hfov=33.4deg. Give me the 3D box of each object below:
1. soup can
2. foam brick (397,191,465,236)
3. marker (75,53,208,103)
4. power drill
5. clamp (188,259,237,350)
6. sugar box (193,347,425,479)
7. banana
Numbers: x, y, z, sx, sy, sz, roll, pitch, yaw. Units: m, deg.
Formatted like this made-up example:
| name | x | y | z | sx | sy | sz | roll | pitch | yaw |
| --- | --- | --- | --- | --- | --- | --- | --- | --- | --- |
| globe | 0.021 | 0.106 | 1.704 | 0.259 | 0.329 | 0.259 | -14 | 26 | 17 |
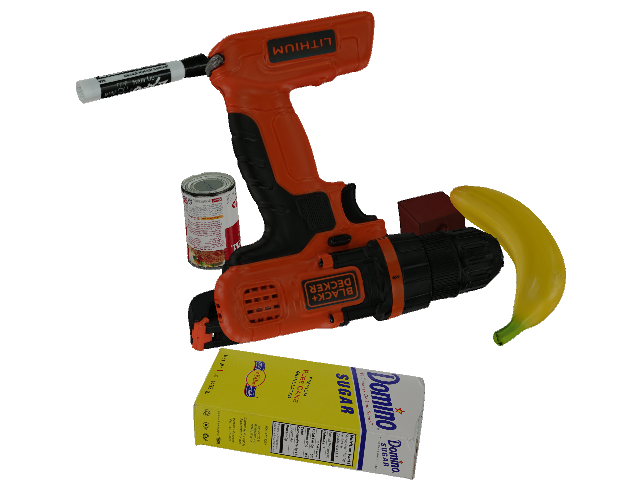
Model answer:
| name | x | y | z | sx | sy | sz | roll | pitch | yaw |
| --- | --- | --- | --- | --- | --- | --- | --- | --- | --- |
| soup can | -0.134 | -0.025 | 1.305 | 0.068 | 0.102 | 0.068 | -2 | 27 | 1 |
| foam brick | 0.114 | -0.002 | 1.088 | 0.053 | 0.078 | 0.051 | -16 | 30 | -15 |
| marker | -0.147 | -0.138 | 0.905 | 0.120 | 0.020 | 0.020 | -18 | 8 | -27 |
| power drill | 0.013 | -0.041 | 0.657 | 0.184 | 0.187 | 0.057 | -11 | 0 | -14 |
| clamp | -0.084 | 0.060 | 1.060 | 0.120 | 0.039 | 0.171 | 14 | 21 | 32 |
| sugar box | -0.006 | 0.136 | 0.858 | 0.176 | 0.048 | 0.093 | 5 | 25 | 7 |
| banana | 0.153 | 0.006 | 0.851 | 0.069 | 0.037 | 0.198 | -6 | 35 | -1 |
